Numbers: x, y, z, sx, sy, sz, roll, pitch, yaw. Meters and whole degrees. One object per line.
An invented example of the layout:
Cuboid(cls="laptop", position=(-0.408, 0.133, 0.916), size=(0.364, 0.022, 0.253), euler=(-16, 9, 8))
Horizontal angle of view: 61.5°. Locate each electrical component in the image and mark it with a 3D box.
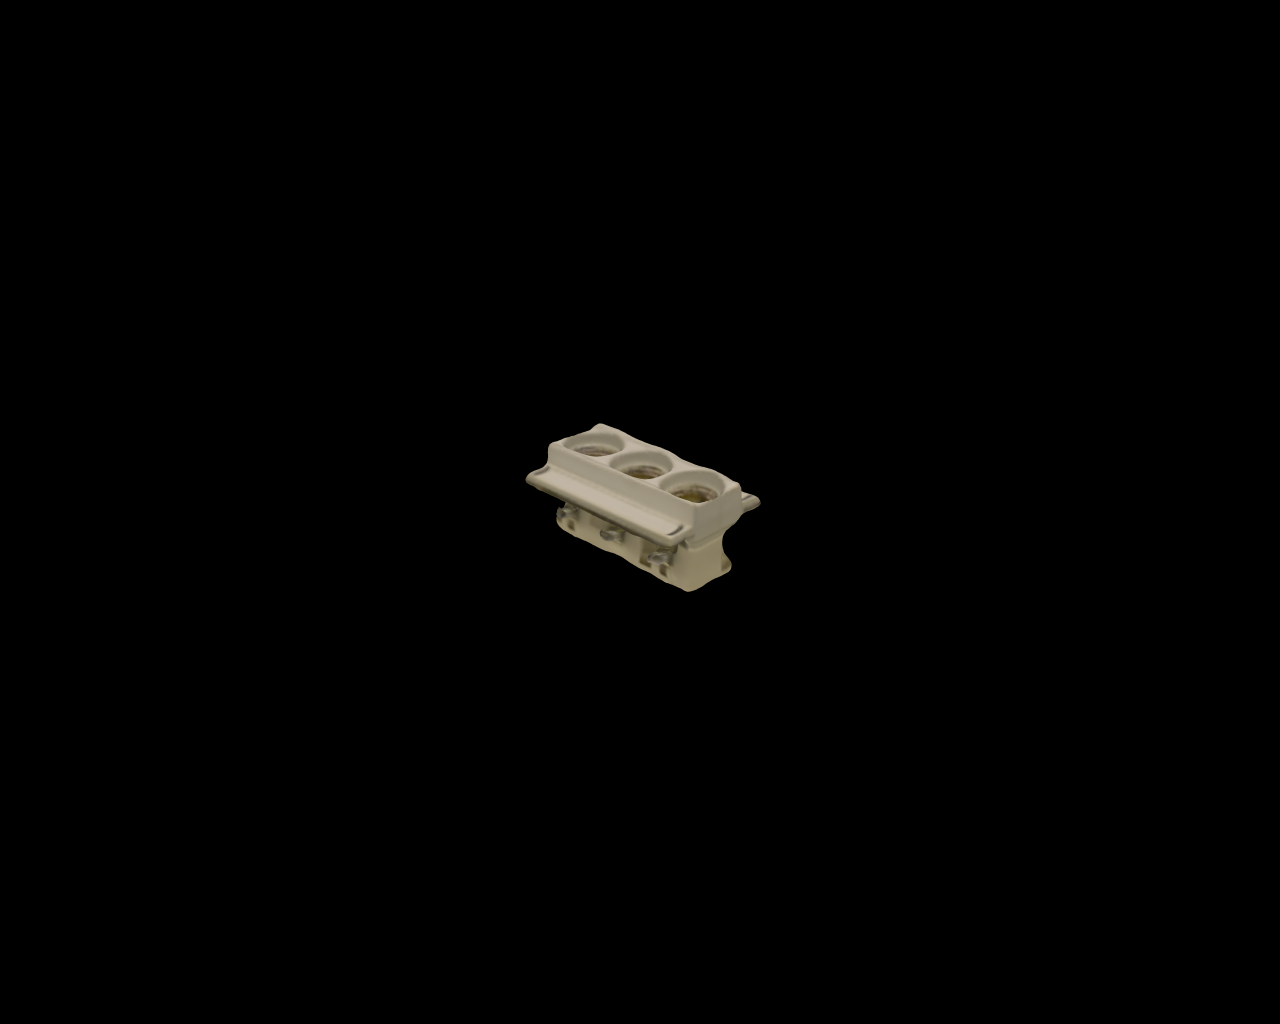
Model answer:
Cuboid(cls="electrical component", position=(0.001, -0.003, 0.650), size=(0.121, 0.063, 0.079), euler=(25, 37, 38))
